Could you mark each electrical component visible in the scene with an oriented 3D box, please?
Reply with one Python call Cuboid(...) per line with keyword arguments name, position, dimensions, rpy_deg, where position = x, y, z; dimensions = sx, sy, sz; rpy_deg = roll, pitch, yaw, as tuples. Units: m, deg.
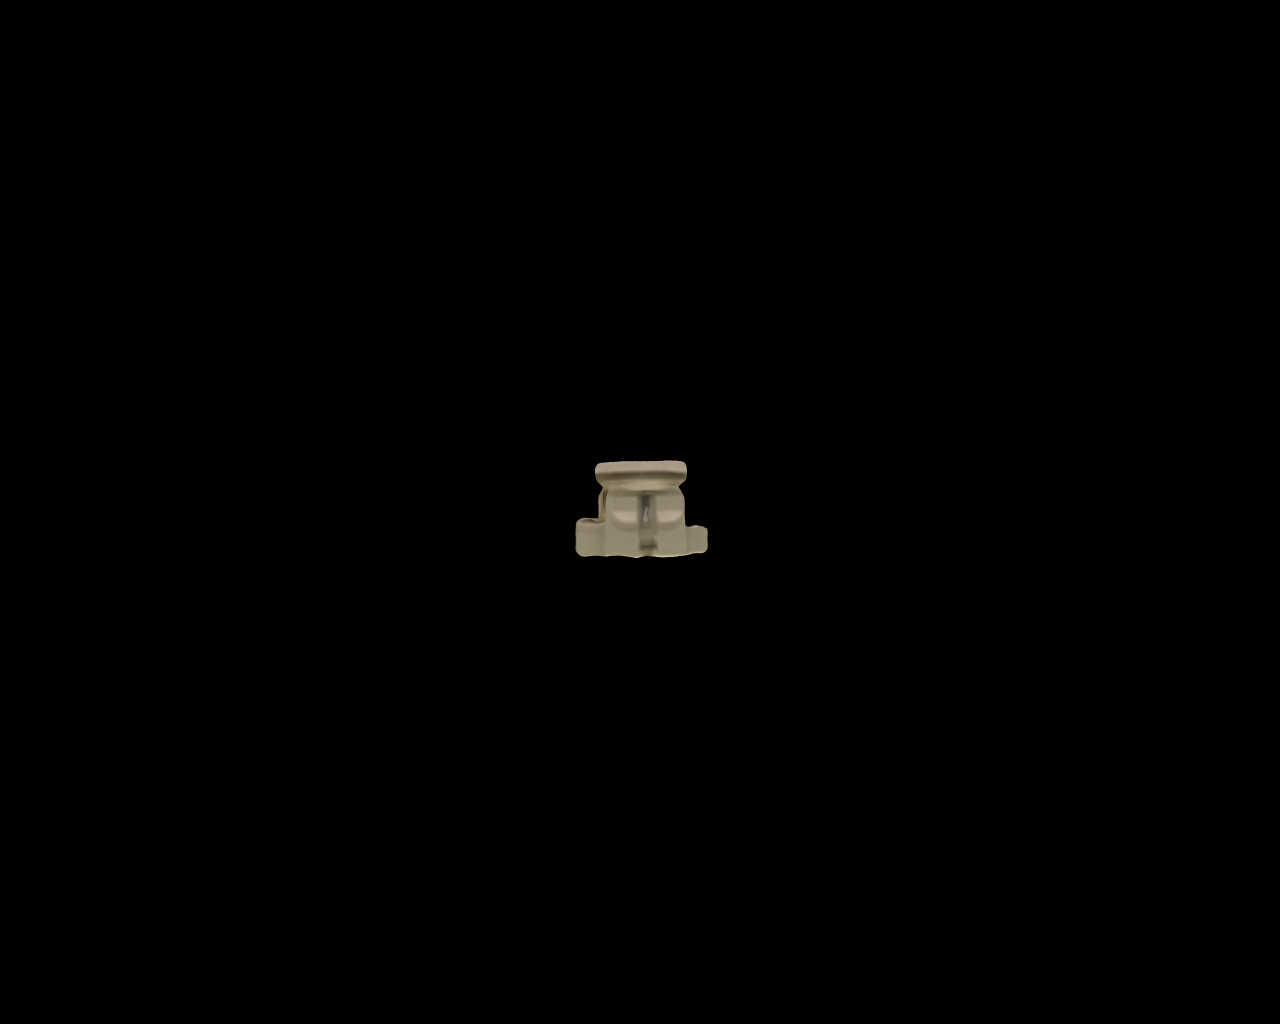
Cuboid(name="electrical component", position=(0.001, -0.003, 0.650), dimensions=(0.078, 0.057, 0.058), rpy_deg=(0, 0, -9))
